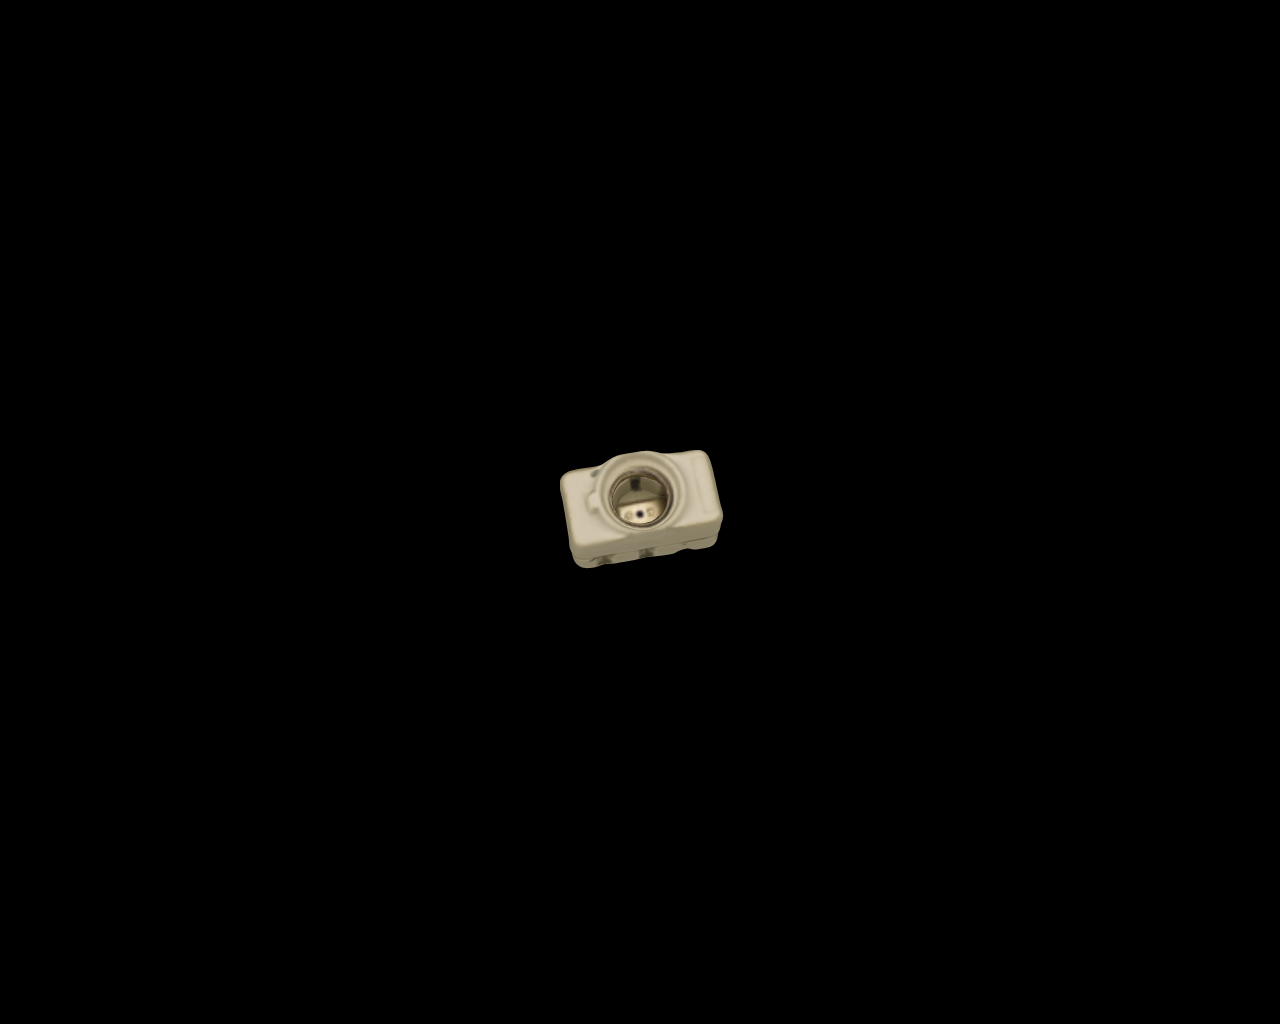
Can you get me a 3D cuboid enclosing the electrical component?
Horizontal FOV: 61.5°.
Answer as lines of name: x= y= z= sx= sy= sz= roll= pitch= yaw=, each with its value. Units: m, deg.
electrical component: x=0.001 y=-0.003 z=0.650 sx=0.089 sy=0.050 sz=0.055 roll=-10 pitch=-19 yaw=-3
